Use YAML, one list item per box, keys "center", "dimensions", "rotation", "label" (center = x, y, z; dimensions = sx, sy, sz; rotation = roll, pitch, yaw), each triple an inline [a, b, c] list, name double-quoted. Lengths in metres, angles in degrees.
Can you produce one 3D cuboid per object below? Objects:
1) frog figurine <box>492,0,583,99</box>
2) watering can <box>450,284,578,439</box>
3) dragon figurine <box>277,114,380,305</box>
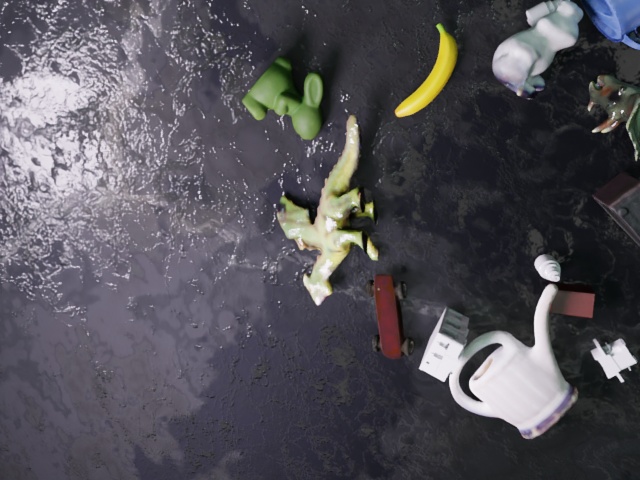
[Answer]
- center: [0.383, -0.349, 0.917]
  dimensions: [0.138, 0.156, 0.124]
  rotation: [-17, 45, -35]
  label: "frog figurine"
- center: [0.418, 0.261, 1.037]
  dimensions: [0.225, 0.341, 0.105]
  rotation: [40, 31, 7]
  label: "watering can"
- center: [0.003, -0.057, 1.133]
  dimensions: [0.242, 0.408, 0.123]
  rotation: [-2, 9, 27]
  label: "dragon figurine"
